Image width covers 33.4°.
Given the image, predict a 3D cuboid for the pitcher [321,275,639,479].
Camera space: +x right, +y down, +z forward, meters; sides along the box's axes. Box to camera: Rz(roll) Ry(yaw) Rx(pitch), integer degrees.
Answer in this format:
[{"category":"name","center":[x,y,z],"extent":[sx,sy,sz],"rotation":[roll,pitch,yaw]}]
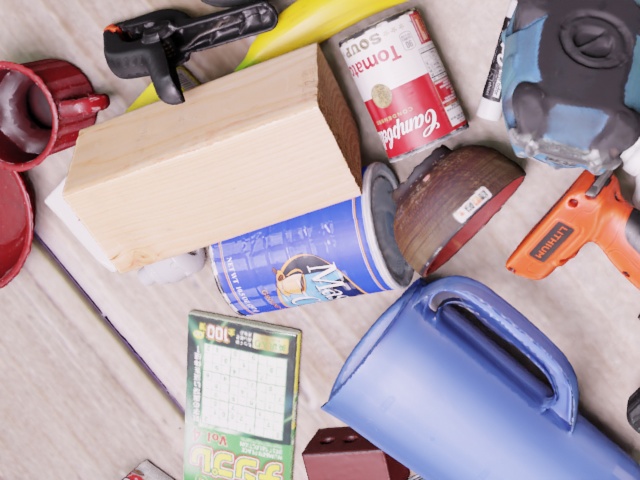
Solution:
[{"category":"pitcher","center":[0.136,0.144,0.845],"extent":[0.243,0.149,0.145],"rotation":[37,81,2]}]

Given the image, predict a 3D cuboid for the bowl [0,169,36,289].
[{"category":"bowl","center":[-0.322,-0.031,0.988],"extent":[0.162,0.055,0.162],"rotation":[5,107,17]}]

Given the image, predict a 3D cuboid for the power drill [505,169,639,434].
[{"category":"power drill","center":[0.234,0.047,0.789],"extent":[0.188,0.057,0.185],"rotation":[38,132,6]}]

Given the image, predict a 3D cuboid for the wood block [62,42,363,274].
[{"category":"wood block","center":[-0.079,-0.061,0.822],"extent":[0.206,0.090,0.090],"rotation":[-18,130,15]}]

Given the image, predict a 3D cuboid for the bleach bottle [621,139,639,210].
[{"category":"bleach bottle","center":[0.330,-0.001,0.773],"extent":[0.251,0.068,0.103],"rotation":[38,117,7]}]

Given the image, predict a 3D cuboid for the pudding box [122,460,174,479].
[{"category":"pudding box","center":[-0.157,0.260,0.986],"extent":[0.090,0.113,0.039],"rotation":[34,110,7]}]

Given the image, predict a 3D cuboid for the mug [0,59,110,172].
[{"category":"mug","center":[-0.236,-0.114,0.921],"extent":[0.117,0.081,0.093],"rotation":[-6,103,20]}]

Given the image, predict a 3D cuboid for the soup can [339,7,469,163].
[{"category":"soup can","center":[0.065,-0.120,0.825],"extent":[0.069,0.068,0.102],"rotation":[-22,97,23]}]

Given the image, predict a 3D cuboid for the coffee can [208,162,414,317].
[{"category":"coffee can","center":[-0.006,0.001,0.865],"extent":[0.140,0.102,0.103],"rotation":[-11,102,21]}]

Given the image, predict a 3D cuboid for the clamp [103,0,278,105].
[{"category":"clamp","center":[-0.126,-0.149,0.851],"extent":[0.172,0.120,0.039],"rotation":[5,129,42]}]

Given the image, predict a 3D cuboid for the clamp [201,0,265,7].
[{"category":"clamp","center":[-0.109,-0.253,0.849],"extent":[0.210,0.036,0.165],"rotation":[18,128,11]}]

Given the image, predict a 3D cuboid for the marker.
[{"category":"marker","center":[0.145,-0.151,0.815],"extent":[0.020,0.020,0.121],"rotation":[18,111,13]}]

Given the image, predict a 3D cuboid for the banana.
[{"category":"banana","center":[0.019,-0.177,0.825],"extent":[0.198,0.069,0.037],"rotation":[-25,131,25]}]

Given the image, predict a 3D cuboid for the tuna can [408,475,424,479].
[{"category":"tuna can","center":[0.080,0.236,0.914],"extent":[0.086,0.086,0.034],"rotation":[-35,94,24]}]

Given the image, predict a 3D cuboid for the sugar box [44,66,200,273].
[{"category":"sugar box","center":[-0.152,-0.059,0.928],"extent":[0.093,0.048,0.176],"rotation":[47,113,0]}]

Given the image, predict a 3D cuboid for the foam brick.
[{"category":"foam brick","center":[0.032,0.197,0.936],"extent":[0.078,0.053,0.051],"rotation":[-8,102,20]}]
